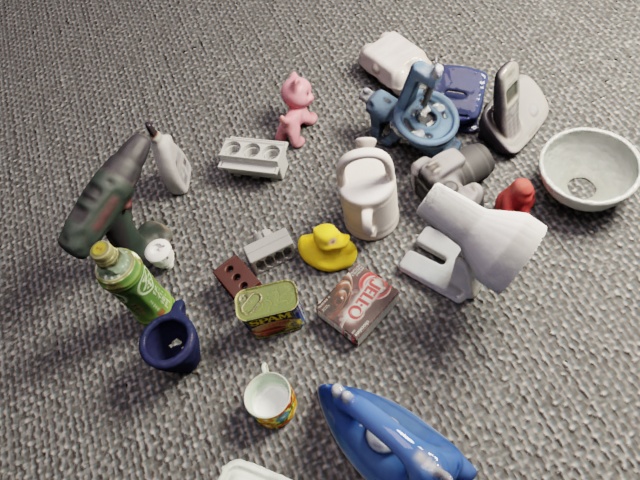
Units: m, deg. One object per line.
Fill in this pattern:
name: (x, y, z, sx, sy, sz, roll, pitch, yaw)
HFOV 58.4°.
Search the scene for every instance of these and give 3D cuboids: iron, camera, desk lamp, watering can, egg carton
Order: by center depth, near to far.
iron: (0.082, 0.262, 0.781, 0.257, 0.142, 0.119, 34, 70, 26)
desk lamp: (0.222, 0.011, 0.869, 0.202, 0.214, 0.118, 28, 67, 24)
watering can: (0.077, -0.096, 0.972, 0.101, 0.194, 0.172, -22, 57, -3)
camera: (0.248, -0.110, 1.006, 0.137, 0.101, 0.143, -31, 58, -10)
egg carton: (0.154, -0.373, 1.204, 0.107, 0.069, 0.150, -37, 60, -13)

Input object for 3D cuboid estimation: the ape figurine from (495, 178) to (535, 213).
ape figurine: (0.337, -0.069, 0.971, 0.078, 0.092, 0.076, -38, 60, -13)

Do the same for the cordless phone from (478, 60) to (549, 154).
cordless phone: (0.355, -0.260, 1.030, 0.094, 0.185, 0.148, 31, 68, 25)

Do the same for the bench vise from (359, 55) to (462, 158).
bench vise: (0.155, -0.238, 1.031, 0.207, 0.220, 0.121, 12, 61, 17)

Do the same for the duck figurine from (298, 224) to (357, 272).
duck figurine: (0.009, 0.004, 0.987, 0.104, 0.086, 0.077, 10, 61, 16)

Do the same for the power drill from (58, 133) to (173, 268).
power drill: (-0.343, -0.046, 1.007, 0.075, 0.209, 0.230, 23, 65, 22)

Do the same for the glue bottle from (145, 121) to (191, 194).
glue bottle: (-0.293, -0.164, 1.093, 0.037, 0.173, 0.078, -3, 58, 8)

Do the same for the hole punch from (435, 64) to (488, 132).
hole punch: (0.266, -0.274, 1.111, 0.108, 0.091, 0.101, 14, 62, 18)

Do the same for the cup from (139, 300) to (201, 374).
cup: (-0.228, 0.165, 0.924, 0.091, 0.095, 0.118, 1, 59, 11)

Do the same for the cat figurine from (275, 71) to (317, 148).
cat figurine: (-0.052, -0.271, 1.149, 0.067, 0.118, 0.128, 14, 62, 18)

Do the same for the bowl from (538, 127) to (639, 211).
bowl: (0.457, -0.109, 0.985, 0.167, 0.075, 0.167, -4, 58, 7)
